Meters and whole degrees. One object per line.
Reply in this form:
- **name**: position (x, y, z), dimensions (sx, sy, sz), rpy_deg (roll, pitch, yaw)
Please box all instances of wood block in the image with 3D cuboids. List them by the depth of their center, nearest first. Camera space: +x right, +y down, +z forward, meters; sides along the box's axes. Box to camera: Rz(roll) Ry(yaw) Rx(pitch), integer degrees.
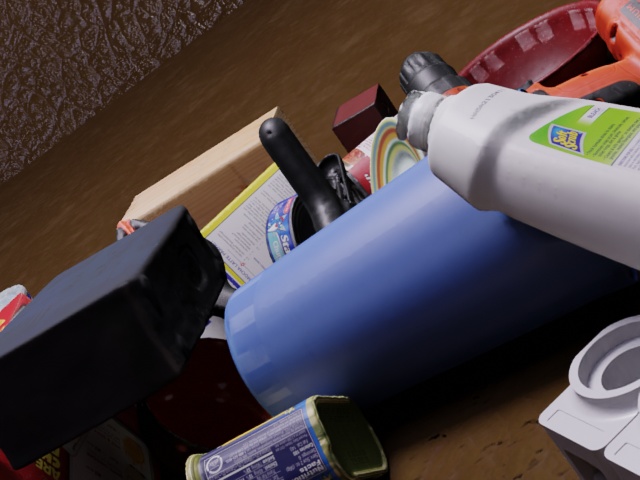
- **wood block**: position (-0.109, -0.045, 1.176), dimensions (0.206, 0.090, 0.090), rpy_deg (-29, 21, 21)

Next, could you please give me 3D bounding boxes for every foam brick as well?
- **foam brick**: position (0.055, -0.101, 1.039), dimensions (0.051, 0.078, 0.053), rpy_deg (-28, 23, 21)

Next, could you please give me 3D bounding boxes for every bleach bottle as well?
- **bleach bottle**: position (0.155, -0.029, 0.512), dimensions (0.251, 0.068, 0.102), rpy_deg (22, 37, 27)

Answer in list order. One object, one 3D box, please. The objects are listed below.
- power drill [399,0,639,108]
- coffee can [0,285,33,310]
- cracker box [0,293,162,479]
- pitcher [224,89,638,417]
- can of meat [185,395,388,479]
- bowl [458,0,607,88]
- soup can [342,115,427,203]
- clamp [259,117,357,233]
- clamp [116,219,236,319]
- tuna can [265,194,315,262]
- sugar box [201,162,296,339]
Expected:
- **power drill**: position (0.168, -0.117, 0.801), dimensions (0.187, 0.057, 0.184), rpy_deg (-31, 50, 1)
- **coffee can**: position (-0.270, 0.127, 0.990), dimensions (0.103, 0.140, 0.103), rpy_deg (-33, 20, 13)
- **cracker box**: position (-0.196, 0.151, 0.772), dimensions (0.072, 0.164, 0.214), rpy_deg (-41, 18, 11)
- **pitcher**: position (0.067, 0.024, 0.680), dimensions (0.243, 0.149, 0.145), rpy_deg (-31, 34, 20)
- **can of meat**: position (-0.016, 0.132, 0.621), dimensions (0.084, 0.057, 0.102), rpy_deg (-30, -16, 12)
- **bowl**: position (0.188, -0.139, 0.927), dimensions (0.162, 0.055, 0.162), rpy_deg (-33, 20, 13)
- **soup can**: position (0.071, -0.071, 0.958), dimensions (0.102, 0.068, 0.069), rpy_deg (-39, 19, -6)
- **clamp**: position (0.009, -0.021, 0.834), dimensions (0.039, 0.120, 0.171), rpy_deg (-39, 55, 20)
- **clamp**: position (-0.110, 0.064, 0.861), dimensions (0.164, 0.036, 0.210), rpy_deg (-45, 62, -9)
- **tuna can**: position (-0.006, 0.001, 0.901), dimensions (0.034, 0.086, 0.086), rpy_deg (-23, 24, 37)
- **sugar box**: position (-0.067, 0.020, 0.947), dimensions (0.176, 0.093, 0.048), rpy_deg (-44, -4, -17)
